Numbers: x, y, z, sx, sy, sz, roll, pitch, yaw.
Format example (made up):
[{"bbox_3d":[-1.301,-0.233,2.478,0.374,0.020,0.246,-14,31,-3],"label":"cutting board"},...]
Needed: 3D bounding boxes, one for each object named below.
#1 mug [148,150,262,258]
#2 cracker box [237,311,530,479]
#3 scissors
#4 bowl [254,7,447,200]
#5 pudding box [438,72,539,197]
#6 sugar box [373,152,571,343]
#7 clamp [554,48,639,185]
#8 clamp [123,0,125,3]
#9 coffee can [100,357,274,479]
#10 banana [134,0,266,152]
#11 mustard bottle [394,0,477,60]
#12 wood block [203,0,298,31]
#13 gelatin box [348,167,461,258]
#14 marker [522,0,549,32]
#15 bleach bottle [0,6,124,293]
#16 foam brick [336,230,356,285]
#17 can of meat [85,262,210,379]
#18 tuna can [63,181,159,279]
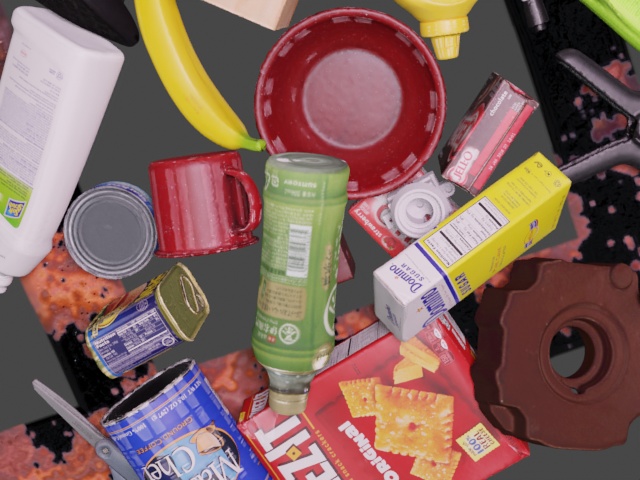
[{"bbox_3d":[-0.096,-0.033,0.921,0.117,0.093,0.081,0,101,45],"label":"mug"},{"bbox_3d":[0.057,0.171,0.975,0.214,0.072,0.164,-32,98,12],"label":"cracker box"},{"bbox_3d":[-0.209,0.222,1.036,0.201,0.016,0.096,30,103,-3],"label":"scissors"},{"bbox_3d":[0.027,-0.118,0.915,0.162,0.055,0.162,1,104,4],"label":"bowl"},{"bbox_3d":[0.137,-0.089,0.884,0.039,0.113,0.090,33,103,-1],"label":"pudding box"},{"bbox_3d":[0.124,0.008,0.885,0.176,0.093,0.048,-38,68,-13],"label":"sugar box"},{"bbox_3d":[0.268,-0.086,0.913,0.171,0.039,0.120,15,105,0],"label":"clamp"},{"bbox_3d":[-0.147,-0.294,0.895,0.210,0.036,0.164,-22,103,13],"label":"clamp"},{"bbox_3d":[-0.119,0.194,0.976,0.103,0.102,0.140,-32,98,11],"label":"coffee can"},{"bbox_3d":[-0.112,-0.153,0.909,0.070,0.037,0.198,-27,96,41],"label":"banana"},{"bbox_3d":[0.094,-0.245,0.876,0.096,0.058,0.191,-11,103,-11],"label":"mustard bottle"},{"bbox_3d":[-0.033,-0.285,0.861,0.090,0.090,0.206,23,105,-1],"label":"wood block"},{"bbox_3d":[0.082,-0.020,0.948,0.073,0.030,0.089,-42,97,12],"label":"gelatin box"},{"bbox_3d":[0.167,-0.234,0.895,0.020,0.020,0.121,-19,102,8],"label":"marker"},{"bbox_3d":[-0.258,-0.070,0.941,0.103,0.067,0.251,35,112,26],"label":"bleach bottle"},{"bbox_3d":[-0.006,0.001,0.949,0.051,0.053,0.078,-21,102,9],"label":"foam brick"},{"bbox_3d":[-0.154,0.072,0.953,0.084,0.102,0.057,-29,101,12],"label":"can of meat"},{"bbox_3d":[-0.186,-0.010,0.969,0.086,0.033,0.086,1,104,4],"label":"tuna can"}]
